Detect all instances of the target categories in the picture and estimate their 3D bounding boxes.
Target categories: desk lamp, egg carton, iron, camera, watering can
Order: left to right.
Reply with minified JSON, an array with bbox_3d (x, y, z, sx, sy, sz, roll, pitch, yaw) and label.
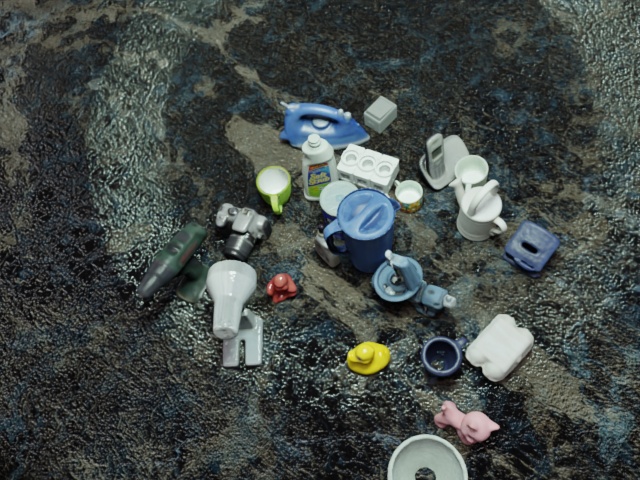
[{"bbox_3d":[-0.200,0.177,1.359,0.118,0.214,0.203,-6,64,5],"label":"desk lamp"},{"bbox_3d":[-0.219,-0.018,1.519,0.143,0.101,0.137,17,68,15],"label":"camera"},{"bbox_3d":[0.011,-0.337,1.621,0.258,0.141,0.118,6,65,10],"label":"iron"},{"bbox_3d":[0.391,-0.085,1.421,0.172,0.194,0.101,23,70,18],"label":"watering can"},{"bbox_3d":[0.416,0.250,1.325,0.107,0.069,0.150,40,75,22],"label":"egg carton"}]

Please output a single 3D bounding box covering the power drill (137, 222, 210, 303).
[{"bbox_3d":[-0.347,0.078,1.429,0.075,0.209,0.230,22,69,17],"label":"power drill"}]

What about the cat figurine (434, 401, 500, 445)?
[{"bbox_3d":[0.316,0.395,1.241,0.127,0.118,0.067,28,71,19],"label":"cat figurine"}]

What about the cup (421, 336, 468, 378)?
[{"bbox_3d":[0.287,0.269,1.318,0.118,0.095,0.091,-33,65,-9],"label":"cup"}]

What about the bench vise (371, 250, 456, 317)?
[{"bbox_3d":[0.220,0.089,1.344,0.207,0.220,0.121,6,65,10],"label":"bench vise"}]

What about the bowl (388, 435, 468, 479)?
[{"bbox_3d":[0.228,0.507,1.222,0.167,0.075,0.167,-3,64,6],"label":"bowl"}]

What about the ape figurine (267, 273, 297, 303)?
[{"bbox_3d":[-0.097,0.114,1.445,0.077,0.092,0.076,15,67,14],"label":"ape figurine"}]

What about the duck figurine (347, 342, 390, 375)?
[{"bbox_3d":[0.113,0.270,1.345,0.104,0.086,0.077,-10,63,3],"label":"duck figurine"}]

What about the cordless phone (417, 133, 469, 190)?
[{"bbox_3d":[0.328,-0.232,1.505,0.148,0.185,0.094,-41,66,-12],"label":"cordless phone"}]

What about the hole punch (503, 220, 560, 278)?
[{"bbox_3d":[0.519,0.023,1.409,0.108,0.091,0.101,35,73,21],"label":"hole punch"}]

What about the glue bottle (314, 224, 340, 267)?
[{"bbox_3d":[0.013,0.005,1.437,0.037,0.173,0.078,-37,65,-10],"label":"glue bottle"}]
